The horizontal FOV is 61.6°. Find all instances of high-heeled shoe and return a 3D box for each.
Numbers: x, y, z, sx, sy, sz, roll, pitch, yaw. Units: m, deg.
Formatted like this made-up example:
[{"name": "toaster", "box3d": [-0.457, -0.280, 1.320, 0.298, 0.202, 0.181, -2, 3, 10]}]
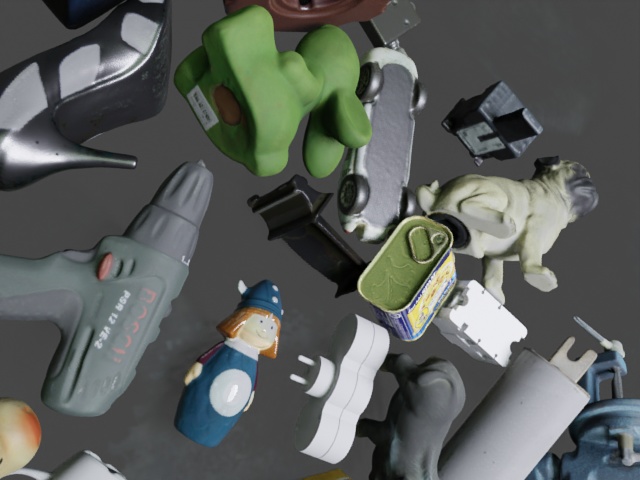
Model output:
[{"name": "high-heeled shoe", "box3d": [-0.201, -0.138, 0.428, 0.145, 0.086, 0.249, 7, 54, -11]}]

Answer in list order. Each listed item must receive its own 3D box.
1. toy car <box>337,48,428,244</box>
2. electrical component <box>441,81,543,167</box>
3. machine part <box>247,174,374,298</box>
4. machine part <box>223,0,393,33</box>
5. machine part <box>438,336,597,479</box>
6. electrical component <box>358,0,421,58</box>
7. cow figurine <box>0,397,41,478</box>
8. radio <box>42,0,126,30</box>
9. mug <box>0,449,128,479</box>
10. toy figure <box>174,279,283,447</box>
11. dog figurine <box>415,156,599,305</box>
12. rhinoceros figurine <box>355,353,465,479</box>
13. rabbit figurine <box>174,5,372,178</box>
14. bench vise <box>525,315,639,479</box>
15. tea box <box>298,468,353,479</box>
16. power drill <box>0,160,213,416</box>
[{"name": "toy car", "box3d": [0.062, -0.096, 0.553, 0.073, 0.056, 0.201, 10, 84, -26]}, {"name": "electrical component", "box3d": [0.192, -0.125, 0.569, 0.075, 0.119, 0.048, 44, 74, -10]}, {"name": "machine part", "box3d": [-0.001, -0.002, 0.518, 0.138, 0.084, 0.039, 47, 41, -24]}, {"name": "machine part", "box3d": [-0.005, -0.237, 0.478, 0.179, 0.179, 0.056, -6, 92, -21]}, {"name": "machine part", "box3d": [0.189, 0.198, 0.548, 0.079, 0.079, 0.243, 39, 92, -15]}, {"name": "electrical component", "box3d": [0.078, -0.239, 0.584, 0.063, 0.021, 0.094, -36, 99, -20]}, {"name": "cow figurine", "box3d": [-0.295, 0.159, 0.362, 0.195, 0.127, 0.085, -17, 96, -19]}, {"name": "radio", "box3d": [-0.152, -0.253, 0.389, 0.131, 0.230, 0.073, -44, 106, -21]}, {"name": "mug", "box3d": [-0.212, 0.216, 0.421, 0.109, 0.081, 0.107, 43, 62, -8]}, {"name": "toy figure", "box3d": [-0.074, 0.107, 0.489, 0.154, 0.058, 0.064, -62, 145, -15]}, {"name": "dog figurine", "box3d": [0.207, -0.048, 0.593, 0.172, 0.121, 0.190, 46, 59, -15]}, {"name": "rhinoceros figurine", "box3d": [0.090, 0.199, 0.512, 0.073, 0.112, 0.190, 9, 102, -25]}, {"name": "rabbit figurine", "box3d": [-0.017, -0.141, 0.495, 0.170, 0.121, 0.159, -36, 92, -34]}, {"name": "bench vise", "box3d": [0.297, 0.208, 0.579, 0.128, 0.224, 0.241, 45, 43, -17]}, {"name": "tea box", "box3d": [-0.037, 0.268, 0.469, 0.170, 0.098, 0.068, -8, 89, -20]}, {"name": "power drill", "box3d": [-0.213, 0.013, 0.435, 0.207, 0.086, 0.232, 20, 80, -25]}]
